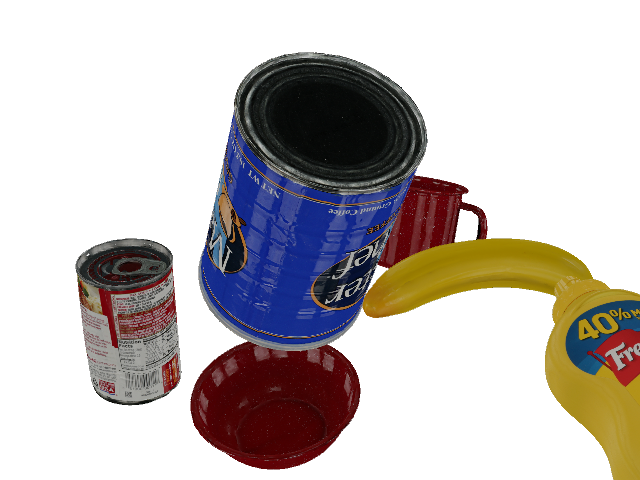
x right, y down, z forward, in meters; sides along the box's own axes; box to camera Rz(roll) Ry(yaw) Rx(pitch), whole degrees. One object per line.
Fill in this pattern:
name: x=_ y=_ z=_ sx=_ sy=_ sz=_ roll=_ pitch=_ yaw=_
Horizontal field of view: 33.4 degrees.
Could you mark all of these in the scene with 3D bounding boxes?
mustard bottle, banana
mustard bottle: x=0.185 y=0.081 z=0.618 sx=0.096 sy=0.058 sz=0.192 roll=-12 pitch=35 yaw=-10
banana: x=0.122 y=0.027 z=0.791 sx=0.197 sy=0.037 sz=0.069 roll=0 pitch=36 yaw=-13

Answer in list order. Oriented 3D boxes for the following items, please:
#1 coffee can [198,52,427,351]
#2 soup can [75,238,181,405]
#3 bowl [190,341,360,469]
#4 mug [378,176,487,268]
coffee can: x=-0.009 y=-0.019 z=0.599 sx=0.102 sy=0.103 sz=0.140 roll=0 pitch=-39 yaw=-16
soup can: x=-0.136 y=0.059 z=0.770 sx=0.068 sy=0.102 sz=0.068 roll=-1 pitch=28 yaw=0
bowl: x=-0.040 y=0.164 z=1.018 sx=0.162 sy=0.055 sz=0.162 roll=-5 pitch=37 yaw=3
mug: x=0.101 y=-0.014 z=1.017 sx=0.117 sy=0.081 sz=0.093 roll=11 pitch=12 yaw=15
